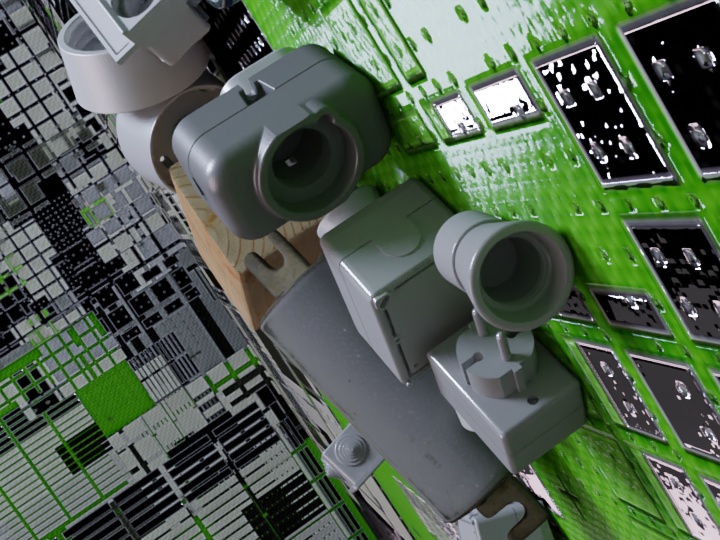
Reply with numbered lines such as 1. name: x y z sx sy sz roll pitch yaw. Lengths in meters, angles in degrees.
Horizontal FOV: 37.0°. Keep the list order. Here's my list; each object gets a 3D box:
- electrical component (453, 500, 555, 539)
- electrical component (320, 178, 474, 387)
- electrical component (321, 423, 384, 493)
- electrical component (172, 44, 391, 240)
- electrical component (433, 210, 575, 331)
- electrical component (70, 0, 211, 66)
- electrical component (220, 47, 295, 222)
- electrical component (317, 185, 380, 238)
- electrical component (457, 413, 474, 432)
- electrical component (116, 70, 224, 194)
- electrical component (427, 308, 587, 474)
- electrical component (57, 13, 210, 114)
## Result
1. electrical component: 0.107 0.198 0.762 0.062 0.061 0.096 144 112 -78
2. electrical component: 0.026 0.008 0.560 0.061 0.062 0.096 48 167 38
3. electrical component: 0.007 0.165 1.038 0.048 0.099 0.099 42 168 7
4. electrical component: -0.036 -0.062 0.531 0.059 0.095 0.053 45 165 47
5. electrical component: 0.056 -0.004 0.447 0.044 0.044 0.065 59 174 -17
6. electrical component: -0.159 -0.201 0.739 0.121 0.079 0.063 51 -172 25
7. electrical component: -0.037 -0.073 0.619 0.059 0.054 0.095 52 169 23
8. electrical component: 0.012 -0.012 0.623 0.065 0.044 0.044 48 168 15
9. electrical component: 0.067 0.060 0.596 0.046 0.040 0.040 66 167 -20
10. electrical component: -0.133 -0.107 0.841 0.064 0.099 0.099 33 156 50
11. electrical component: 0.068 0.047 0.522 0.065 0.047 0.076 48 167 40
12. electrical component: -0.174 -0.173 0.810 0.108 0.108 0.060 45 159 47
